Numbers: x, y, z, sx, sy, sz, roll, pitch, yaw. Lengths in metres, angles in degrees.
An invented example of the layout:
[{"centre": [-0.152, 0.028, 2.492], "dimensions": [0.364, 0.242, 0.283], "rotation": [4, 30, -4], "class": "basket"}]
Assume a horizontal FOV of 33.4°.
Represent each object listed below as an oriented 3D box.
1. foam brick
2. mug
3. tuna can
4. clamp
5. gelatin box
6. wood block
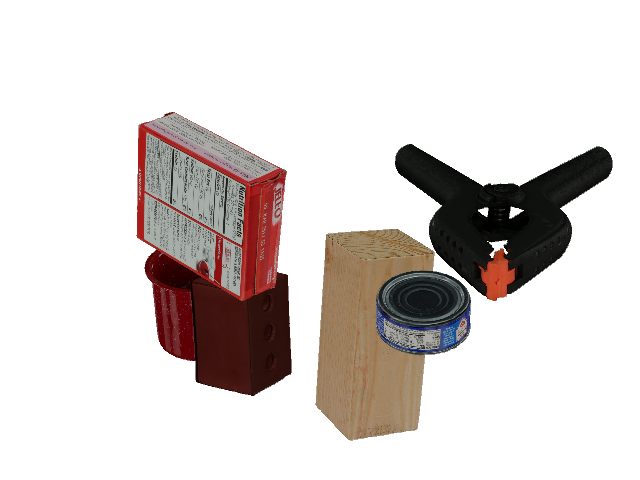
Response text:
[{"centre": [-0.056, 0.063, 0.764], "dimensions": [0.051, 0.078, 0.052], "rotation": [7, 17, 33], "class": "foam brick"}, {"centre": [-0.103, 0.060, 0.959], "dimensions": [0.093, 0.081, 0.117], "rotation": [-18, 35, -27], "class": "mug"}, {"centre": [0.092, 0.063, 0.959], "dimensions": [0.086, 0.034, 0.086], "rotation": [-3, 33, 2], "class": "tuna can"}, {"centre": [0.117, -0.023, 0.754], "dimensions": [0.165, 0.036, 0.209], "rotation": [4, 28, 16], "class": "clamp"}, {"centre": [-0.060, -0.019, 0.579], "dimensions": [0.089, 0.073, 0.030], "rotation": [28, 38, 31], "class": "gelatin box"}, {"centre": [0.057, 0.100, 1.162], "dimensions": [0.090, 0.206, 0.091], "rotation": [-4, 19, -24], "class": "wood block"}]
